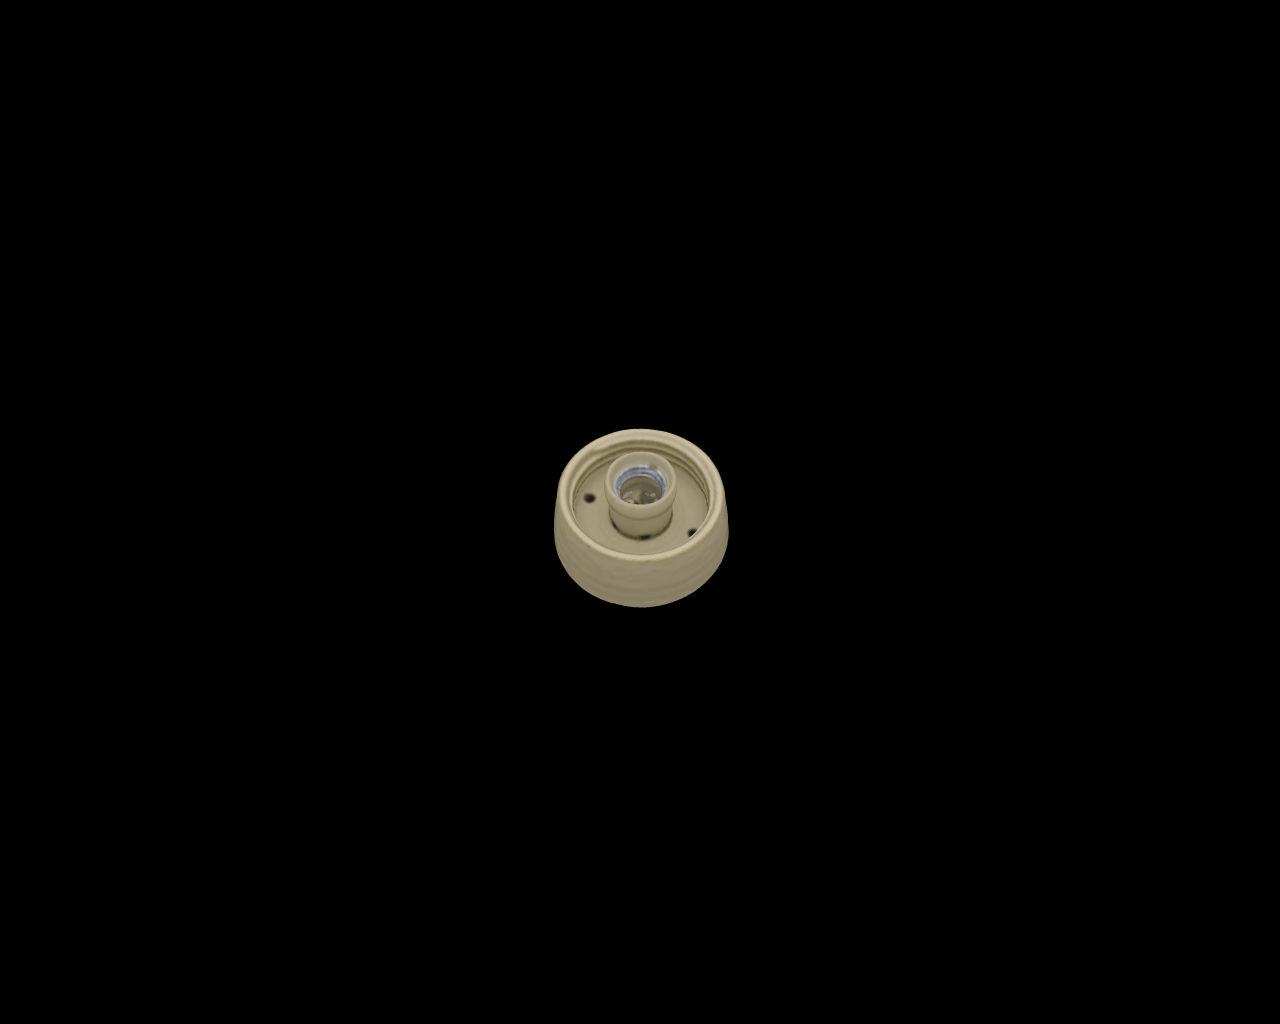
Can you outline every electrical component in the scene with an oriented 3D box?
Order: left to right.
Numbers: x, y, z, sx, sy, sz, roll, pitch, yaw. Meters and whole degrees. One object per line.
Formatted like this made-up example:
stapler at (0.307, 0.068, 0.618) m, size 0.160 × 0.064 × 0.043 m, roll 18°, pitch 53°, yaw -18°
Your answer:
electrical component at (0.001, -0.003, 0.650) m, size 0.108 × 0.108 × 0.060 m, roll 0°, pitch -35°, yaw 0°
